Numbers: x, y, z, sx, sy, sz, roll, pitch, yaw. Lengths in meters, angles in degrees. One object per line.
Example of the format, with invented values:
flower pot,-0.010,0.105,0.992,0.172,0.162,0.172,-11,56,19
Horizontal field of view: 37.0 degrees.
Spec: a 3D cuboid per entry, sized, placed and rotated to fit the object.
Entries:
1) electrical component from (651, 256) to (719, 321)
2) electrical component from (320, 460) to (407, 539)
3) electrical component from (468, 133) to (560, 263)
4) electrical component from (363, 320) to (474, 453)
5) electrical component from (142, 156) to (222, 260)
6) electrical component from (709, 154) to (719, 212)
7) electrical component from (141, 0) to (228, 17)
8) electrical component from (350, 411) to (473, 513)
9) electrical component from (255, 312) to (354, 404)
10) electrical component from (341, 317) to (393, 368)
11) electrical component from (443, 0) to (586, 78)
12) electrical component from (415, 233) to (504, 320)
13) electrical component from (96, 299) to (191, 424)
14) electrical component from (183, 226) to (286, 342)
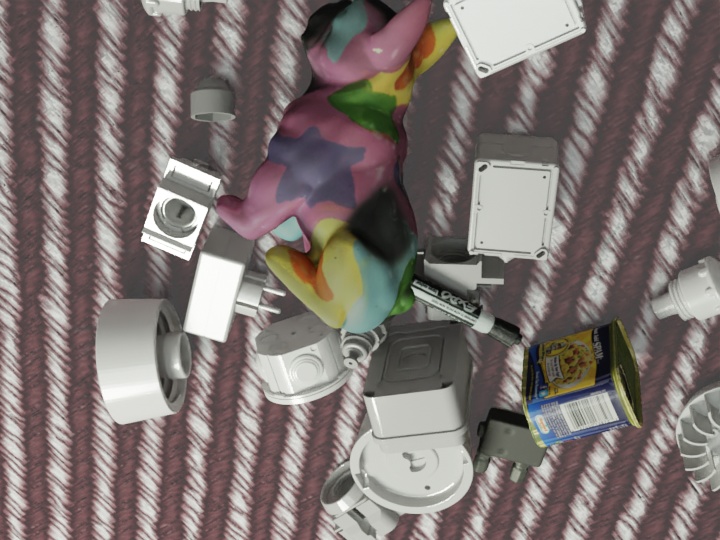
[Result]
electrical component,0.265,0.020,0.857,0.062,0.048,0.048,-25,114,29
electrical component,0.000,0.215,1.005,0.078,0.058,0.057,-35,113,25
electrical component,0.117,-0.052,0.825,0.062,0.061,0.096,5,121,6
electrical component,0.051,0.095,0.893,0.078,0.113,0.057,-9,116,13
electrical component,-0.140,-0.054,0.862,0.042,0.063,0.081,24,121,-5
electrical component,0.297,-0.050,0.781,0.064,0.099,0.099,-24,114,27
electrical component,-0.127,-0.206,0.782,0.062,0.048,0.048,6,122,-3
electrical component,0.048,0.157,0.961,0.108,0.060,0.108,4,123,7
electrical component,-0.049,0.075,0.917,0.080,0.080,0.051,-11,113,15
electrical component,0.003,0.050,0.898,0.040,0.078,0.040,11,135,11
electrical component,0.114,-0.187,0.745,0.096,0.061,0.061,-21,115,20
electrical component,0.077,0.007,0.879,0.081,0.042,0.063,2,124,8
electrical component,-0.179,0.075,0.923,0.060,0.108,0.108,-6,120,5
electrical component,-0.101,0.017,0.910,0.076,0.047,0.083,16,121,-3
